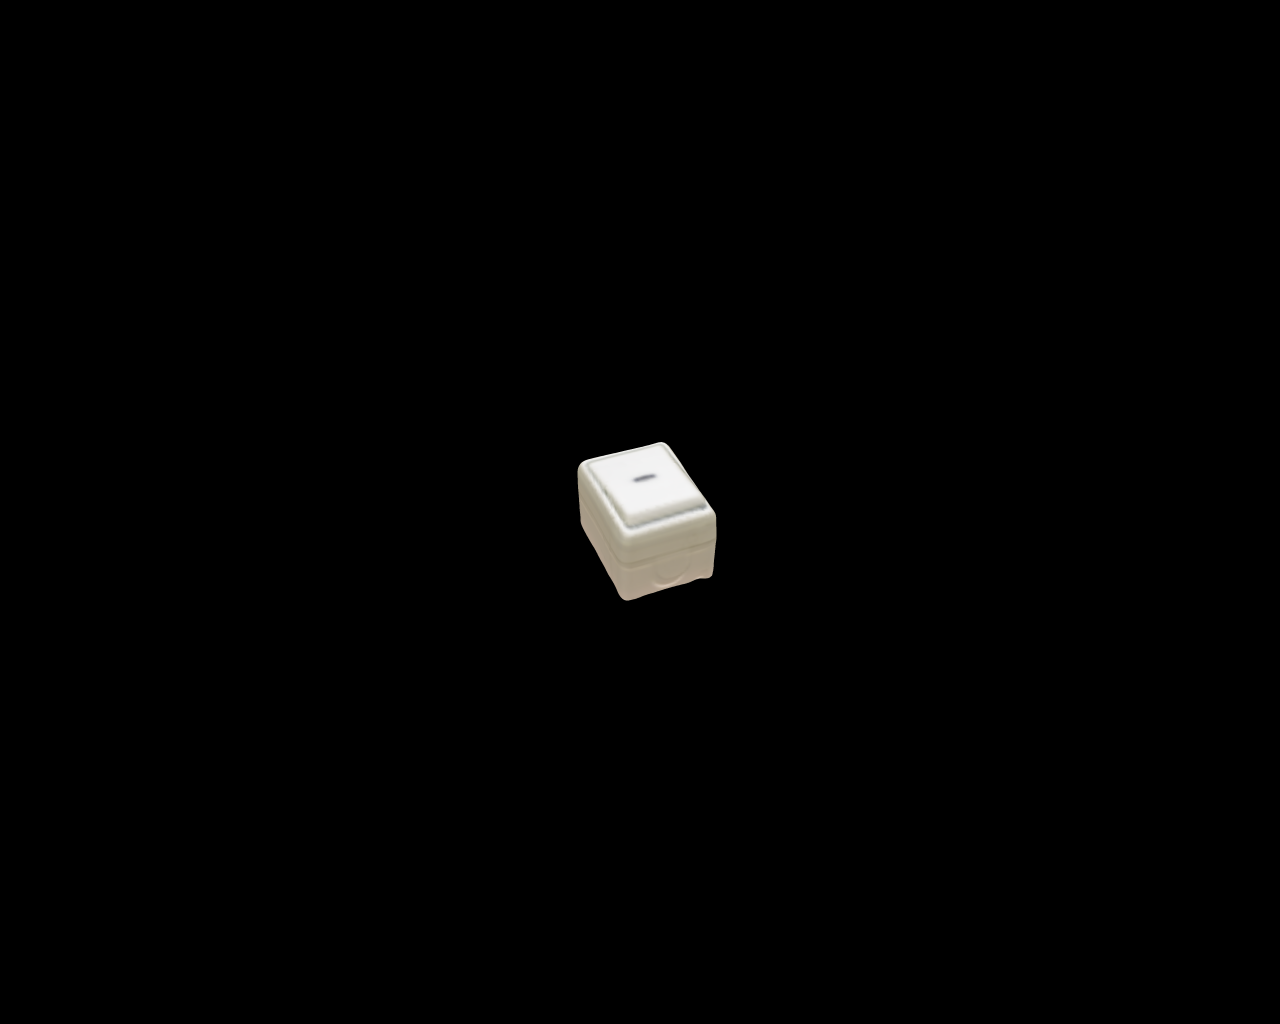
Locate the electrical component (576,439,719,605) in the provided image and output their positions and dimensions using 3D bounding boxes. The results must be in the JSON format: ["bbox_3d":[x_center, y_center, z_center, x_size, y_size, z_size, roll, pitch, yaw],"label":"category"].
[{"bbox_3d":[0.001,-0.003,0.650,0.062,0.061,0.096,-14,42,-16],"label":"electrical component"}]
